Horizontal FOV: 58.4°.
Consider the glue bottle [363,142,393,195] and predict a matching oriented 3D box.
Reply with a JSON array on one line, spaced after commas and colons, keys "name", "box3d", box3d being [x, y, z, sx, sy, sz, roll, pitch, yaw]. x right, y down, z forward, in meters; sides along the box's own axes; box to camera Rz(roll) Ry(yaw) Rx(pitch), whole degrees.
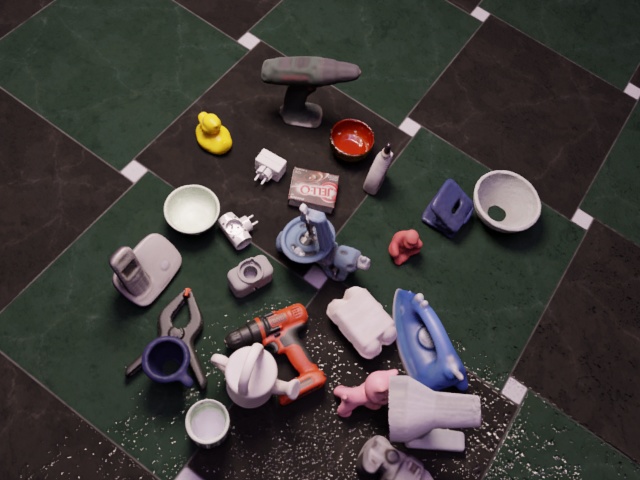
[{"name": "glue bottle", "box3d": [0.145, -0.178, 1.347, 0.037, 0.173, 0.078, 29, 65, 6]}]

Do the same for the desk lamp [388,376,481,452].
[{"name": "desk lamp", "box3d": [0.209, 0.334, 1.097, 0.203, 0.213, 0.118, 6, 65, -5]}]

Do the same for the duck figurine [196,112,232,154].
[{"name": "duck figurine", "box3d": [-0.257, -0.263, 1.378, 0.078, 0.086, 0.104, -38, 75, -22]}]

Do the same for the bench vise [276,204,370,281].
[{"name": "bench vise", "box3d": [0.012, -0.006, 1.223, 0.207, 0.220, 0.121, 6, 65, -5]}]

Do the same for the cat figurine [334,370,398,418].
[{"name": "cat figurine", "box3d": [0.097, 0.304, 1.148, 0.128, 0.118, 0.067, -12, 67, -13]}]

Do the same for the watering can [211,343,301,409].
[{"name": "watering can", "box3d": [-0.124, 0.256, 1.096, 0.173, 0.194, 0.101, 2, 65, -7]}]

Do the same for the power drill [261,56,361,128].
[{"name": "power drill", "box3d": [-0.028, -0.366, 1.390, 0.229, 0.208, 0.075, 7, 64, -4]}]

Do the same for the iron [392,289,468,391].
[{"name": "iron", "box3d": [0.227, 0.198, 1.202, 0.119, 0.141, 0.258, -17, 69, -15]}]

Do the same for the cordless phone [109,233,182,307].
[{"name": "cordless phone", "box3d": [-0.360, 0.042, 1.167, 0.094, 0.185, 0.148, 29, 65, 6]}]

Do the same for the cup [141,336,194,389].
[{"name": "cup", "box3d": [-0.289, 0.253, 1.129, 0.117, 0.095, 0.092, 41, 67, 11]}]

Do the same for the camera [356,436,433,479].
[{"name": "camera", "box3d": [0.128, 0.467, 1.086, 0.143, 0.101, 0.137, 34, 65, 8]}]

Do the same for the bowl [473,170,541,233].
[{"name": "bowl", "box3d": [0.445, -0.082, 1.400, 0.167, 0.075, 0.167, 3, 65, -7]}]

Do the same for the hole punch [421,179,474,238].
[{"name": "hole punch", "box3d": [0.314, -0.077, 1.369, 0.101, 0.091, 0.109, 33, 65, 8]}]

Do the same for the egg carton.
[{"name": "egg carton", "box3d": [0.091, 0.176, 1.233, 0.107, 0.069, 0.150, -36, 75, -21]}]

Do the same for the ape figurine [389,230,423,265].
[{"name": "ape figurine", "box3d": [0.200, 0.007, 1.314, 0.078, 0.092, 0.076, 3, 65, -6]}]
